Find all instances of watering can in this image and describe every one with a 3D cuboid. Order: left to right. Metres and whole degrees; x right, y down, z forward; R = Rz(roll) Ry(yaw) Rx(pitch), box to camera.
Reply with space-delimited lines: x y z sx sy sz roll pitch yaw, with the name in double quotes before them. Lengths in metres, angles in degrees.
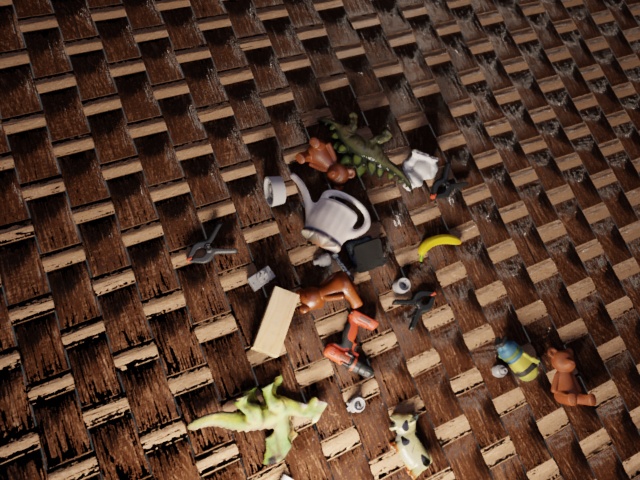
"watering can" 0.006 -0.093 1.842 0.349 0.102 0.228 26 69 9

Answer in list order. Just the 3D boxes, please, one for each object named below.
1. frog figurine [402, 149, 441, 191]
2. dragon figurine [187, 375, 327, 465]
"frog figurine" 0.381 -0.264 1.999 0.137 0.124 0.157 17 106 -16
"dragon figurine" -0.171 0.570 1.578 0.413 0.121 0.243 -23 87 -18
